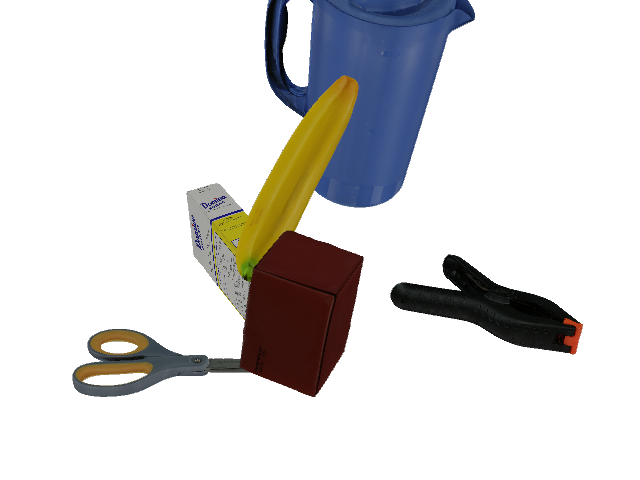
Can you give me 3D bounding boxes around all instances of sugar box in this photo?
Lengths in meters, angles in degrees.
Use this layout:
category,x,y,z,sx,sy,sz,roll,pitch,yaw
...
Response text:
category,x,y,z,sx,sy,sz,roll,pitch,yaw
sugar box,-0.082,0.022,1.115,0.048,0.093,0.176,-18,41,-21

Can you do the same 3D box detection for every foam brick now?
category,x,y,z,sx,sy,sz,roll,pitch,yaw
foam brick,-0.012,0.043,0.640,0.053,0.078,0.051,20,35,14

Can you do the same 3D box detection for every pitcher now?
category,x,y,z,sx,sy,sz,roll,pitch,yaw
pitcher,0.036,-0.153,1.034,0.144,0.243,0.149,-28,56,-31

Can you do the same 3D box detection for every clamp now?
category,x,y,z,sx,sy,sz,roll,pitch,yaw
clamp,0.162,0.058,0.995,0.172,0.039,0.120,20,31,19

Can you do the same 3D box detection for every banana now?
category,x,y,z,sx,sy,sz,roll,pitch,yaw
banana,-0.021,-0.040,0.830,0.037,0.197,0.070,33,-27,-18

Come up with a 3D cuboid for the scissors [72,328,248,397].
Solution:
category,x,y,z,sx,sy,sz,roll,pitch,yaw
scissors,-0.122,0.102,0.956,0.201,0.016,0.096,-7,32,-18
